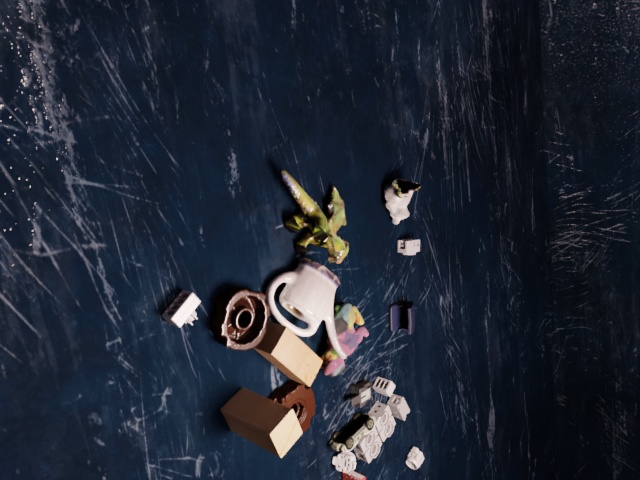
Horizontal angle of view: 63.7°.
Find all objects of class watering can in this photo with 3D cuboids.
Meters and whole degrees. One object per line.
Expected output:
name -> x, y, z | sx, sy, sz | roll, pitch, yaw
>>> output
watering can -> -0.009, 0.199, 1.574 | 0.344, 0.103, 0.228 | 39, 65, -24

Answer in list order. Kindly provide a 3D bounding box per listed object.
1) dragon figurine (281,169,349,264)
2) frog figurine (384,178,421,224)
dragon figurine -> 0.005, -0.081, 1.619 | 0.248, 0.122, 0.403 | -54, 132, -51
frog figurine -> 0.289, -0.145, 1.912 | 0.140, 0.123, 0.155 | -49, 163, -42
